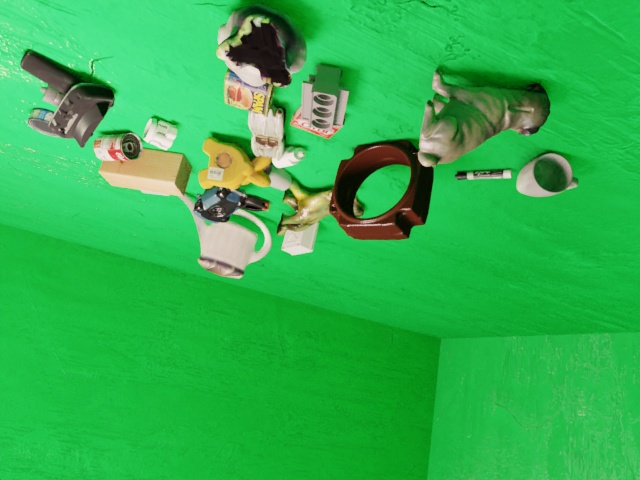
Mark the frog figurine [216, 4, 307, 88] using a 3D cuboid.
[{"bbox_3d":[-0.090,-0.302,0.810,0.137,0.121,0.162,4,-161,-4],"label":"frog figurine"}]

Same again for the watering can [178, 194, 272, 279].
[{"bbox_3d":[-0.326,-0.010,1.648,0.346,0.227,0.103,22,165,-16],"label":"watering can"}]

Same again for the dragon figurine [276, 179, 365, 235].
[{"bbox_3d":[0.004,-0.073,1.455,0.243,0.124,0.405,5,165,-7],"label":"dragon figurine"}]
